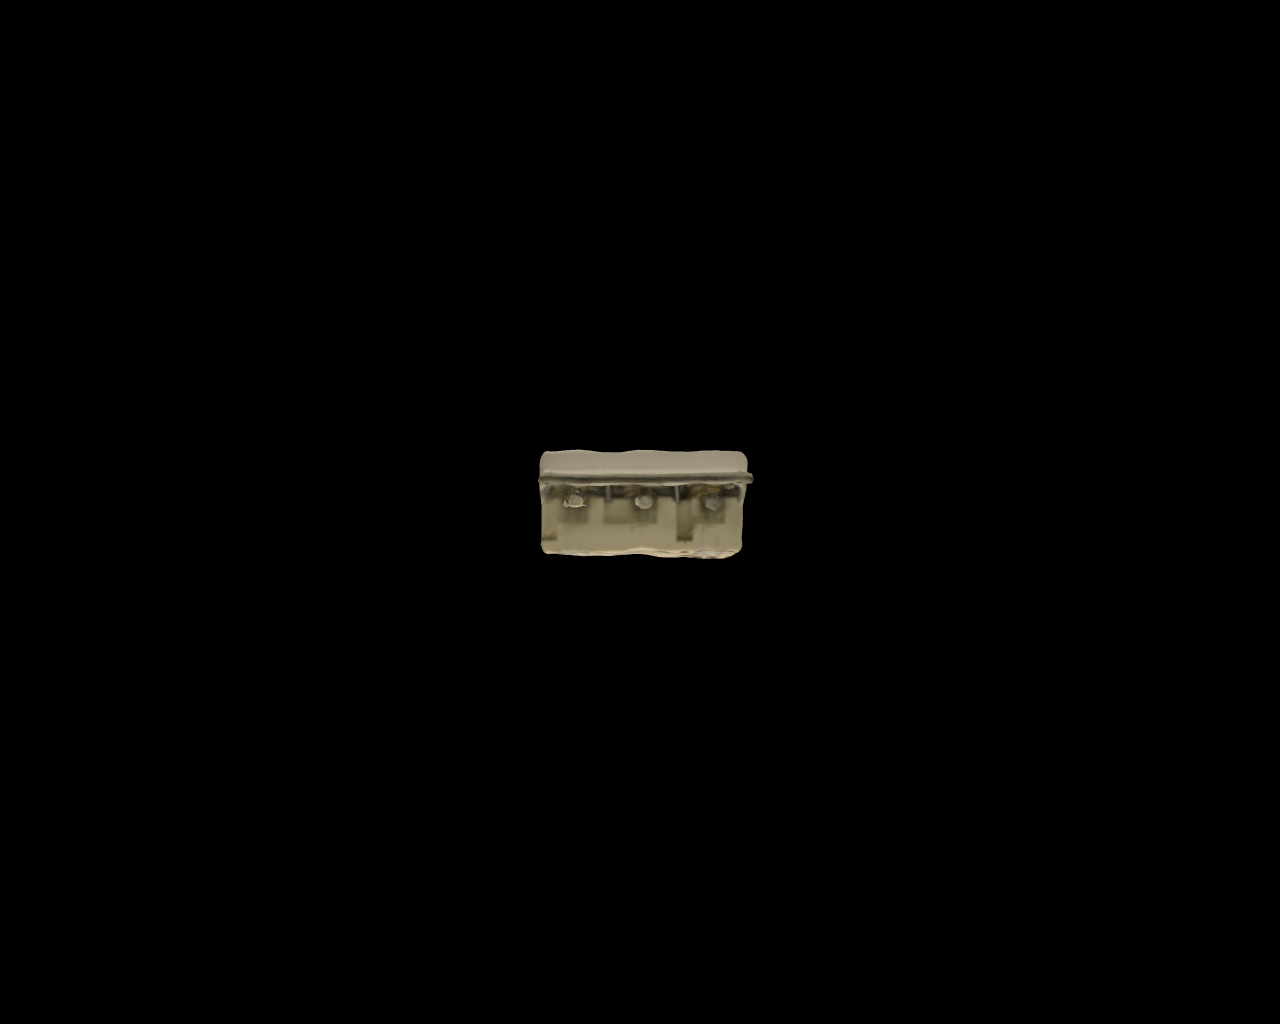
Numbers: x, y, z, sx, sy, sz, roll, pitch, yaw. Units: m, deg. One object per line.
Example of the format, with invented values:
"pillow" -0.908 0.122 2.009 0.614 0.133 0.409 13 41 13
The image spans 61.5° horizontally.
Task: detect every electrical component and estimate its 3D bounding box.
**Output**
"electrical component" 0.001 -0.003 0.650 0.121 0.063 0.078 1 -7 -5
